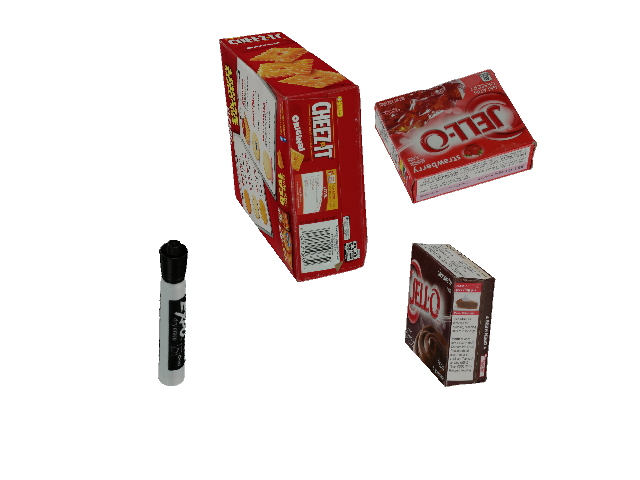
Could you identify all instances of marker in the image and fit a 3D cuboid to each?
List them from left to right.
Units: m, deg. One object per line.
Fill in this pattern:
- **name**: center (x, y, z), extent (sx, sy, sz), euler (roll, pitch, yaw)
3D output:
- **marker**: center (-0.102, 0.051, 0.736), extent (0.020, 0.121, 0.020), euler (4, 36, -3)

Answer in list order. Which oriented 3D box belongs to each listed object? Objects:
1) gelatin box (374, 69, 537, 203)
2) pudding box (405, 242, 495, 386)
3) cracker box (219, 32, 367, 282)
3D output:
- **gelatin box**: center (0.090, -0.071, 0.718), extent (0.089, 0.073, 0.030), euler (-17, -35, -7)
- **pudding box**: center (0.103, 0.057, 0.868), extent (0.039, 0.090, 0.113), euler (-1, 13, -14)
- **cracker box**: center (-0.026, -0.083, 0.953), extent (0.072, 0.164, 0.214), euler (-11, 25, -15)
